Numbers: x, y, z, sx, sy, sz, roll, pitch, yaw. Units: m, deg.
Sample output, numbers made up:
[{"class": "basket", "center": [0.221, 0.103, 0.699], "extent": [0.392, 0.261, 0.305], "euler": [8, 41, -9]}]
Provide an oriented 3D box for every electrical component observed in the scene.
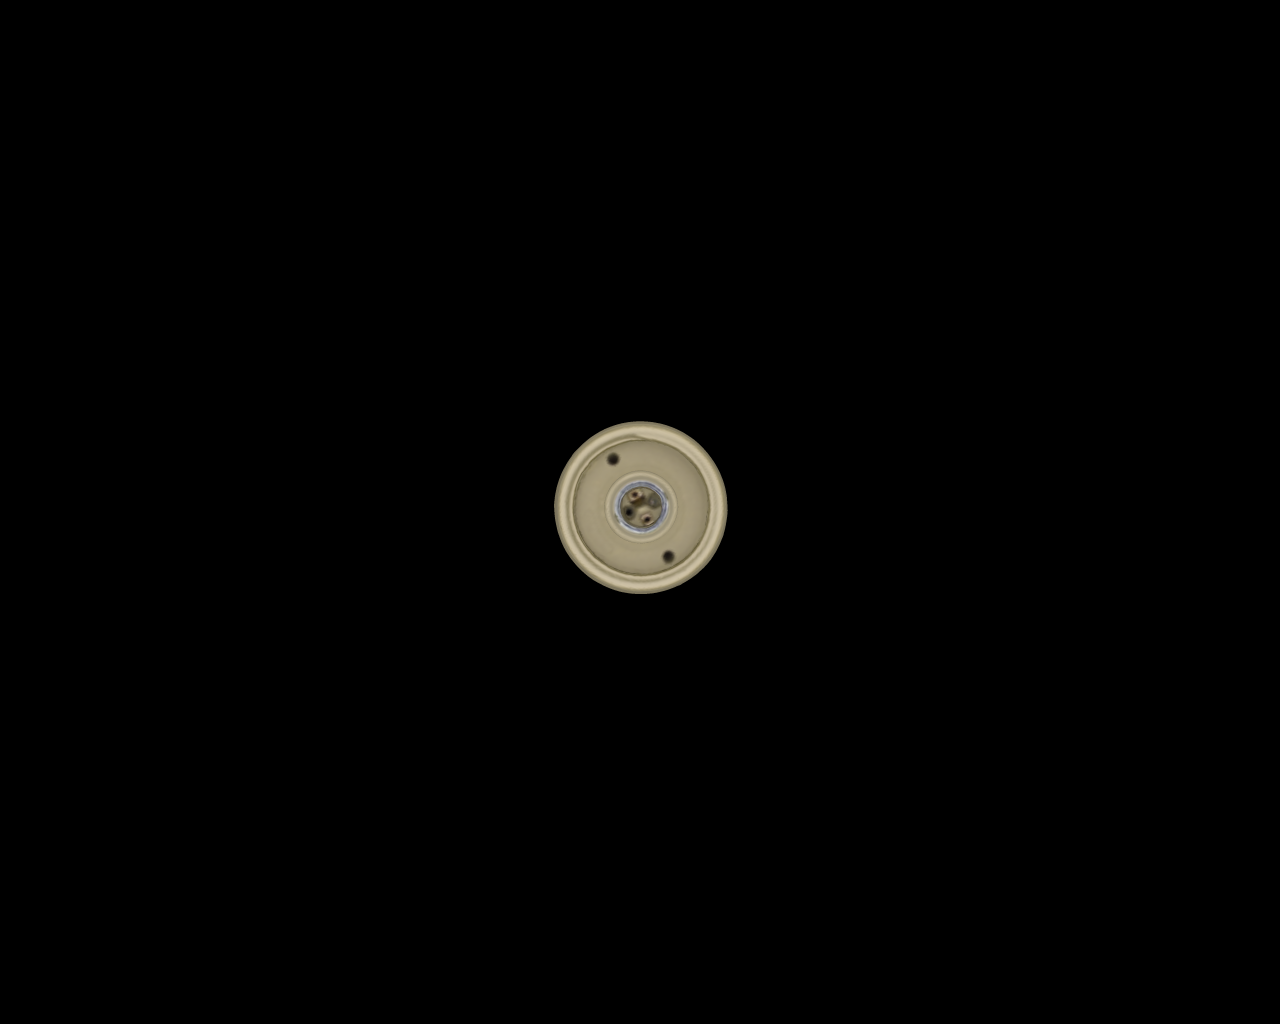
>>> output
[{"class": "electrical component", "center": [0.001, -0.003, 0.650], "extent": [0.108, 0.108, 0.060], "euler": [0, 0, 0]}]
